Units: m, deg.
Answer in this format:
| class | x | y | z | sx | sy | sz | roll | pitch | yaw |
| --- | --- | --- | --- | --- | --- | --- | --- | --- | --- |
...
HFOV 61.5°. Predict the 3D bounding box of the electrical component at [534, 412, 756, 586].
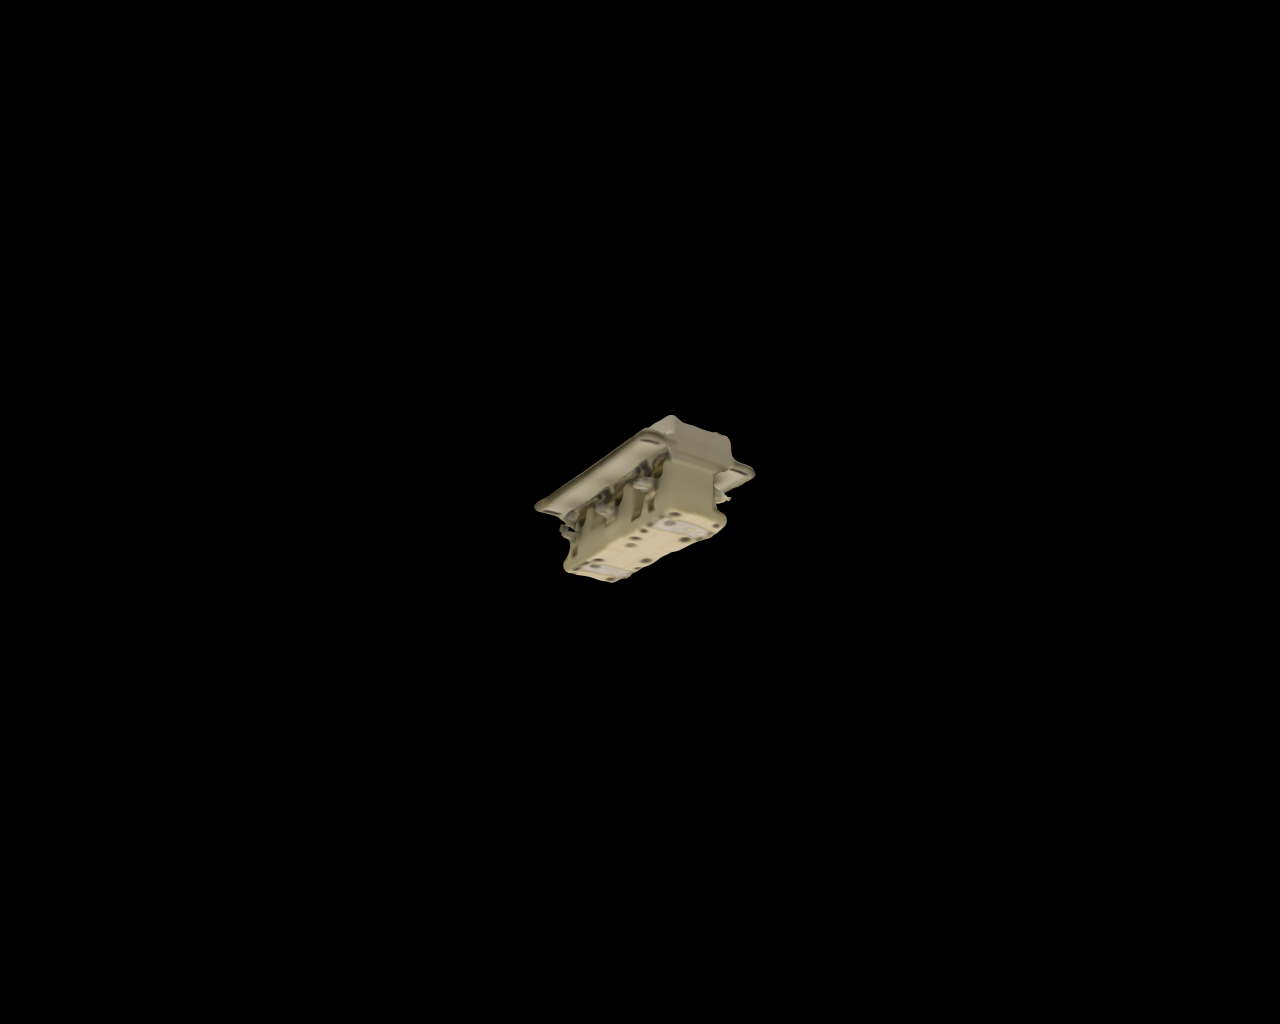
| class | x | y | z | sx | sy | sz | roll | pitch | yaw |
| --- | --- | --- | --- | --- | --- | --- | --- | --- | --- |
| electrical component | 0.001 | -0.003 | 0.650 | 0.079 | 0.063 | 0.121 | 17 | -29 | -32 |
